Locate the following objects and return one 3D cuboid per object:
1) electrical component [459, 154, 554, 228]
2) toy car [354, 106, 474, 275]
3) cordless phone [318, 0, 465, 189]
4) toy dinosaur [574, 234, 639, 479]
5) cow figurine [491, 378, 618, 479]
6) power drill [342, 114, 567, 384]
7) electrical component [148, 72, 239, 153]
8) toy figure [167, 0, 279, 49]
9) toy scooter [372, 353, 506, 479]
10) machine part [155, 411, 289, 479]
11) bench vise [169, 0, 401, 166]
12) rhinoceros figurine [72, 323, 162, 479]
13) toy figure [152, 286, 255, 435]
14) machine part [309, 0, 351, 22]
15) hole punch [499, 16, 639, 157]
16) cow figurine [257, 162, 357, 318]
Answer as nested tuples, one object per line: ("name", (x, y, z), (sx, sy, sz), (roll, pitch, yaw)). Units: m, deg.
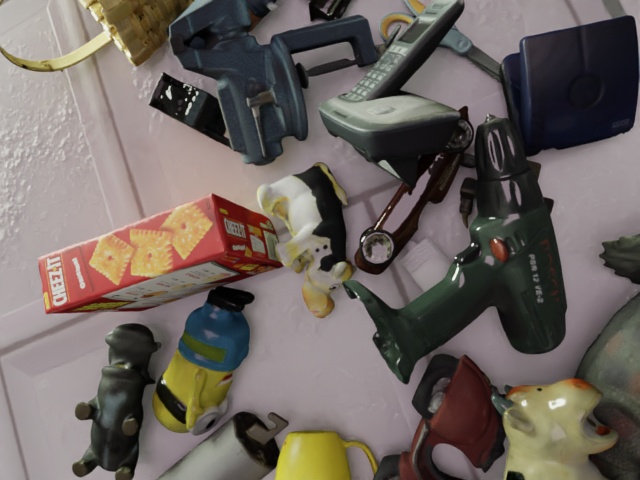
("electrical component", (0.195, -0.048, 0.573), (0.102, 0.045, 0.078), (11, 60, 14))
("toy car", (0.104, -0.049, 0.573), (0.053, 0.089, 0.202), (35, 94, 5))
("cordless phone", (0.095, -0.155, 0.519), (0.184, 0.088, 0.147), (-51, 30, 6))
("toy dinosaur", (0.309, 0.130, 0.491), (0.192, 0.131, 0.404), (31, 99, 29))
("cow figurine", (0.198, 0.212, 0.471), (0.127, 0.085, 0.194), (23, 100, 30))
("power drill", (0.128, 0.025, 0.510), (0.207, 0.086, 0.231), (-29, 104, -12))
("electrical component", (-0.142, -0.154, 0.661), (0.119, 0.074, 0.047), (27, 94, 21))
("toy figure", (-0.117, -0.283, 0.673), (0.154, 0.058, 0.064), (-24, 120, 9))
("toy scooter", (0.144, 0.215, 0.548), (0.135, 0.075, 0.183), (25, 95, 16))
("machine part", (-0.132, 0.278, 0.621), (0.243, 0.079, 0.079), (-41, 76, 8))
("bench vise", (-0.038, -0.208, 0.603), (0.241, 0.129, 0.223), (-17, 98, -9))
("rhinoceros figurine", (-0.237, 0.196, 0.647), (0.073, 0.112, 0.190), (11, 101, 1))
("toy figure", (-0.136, 0.141, 0.633), (0.089, 0.082, 0.180), (23, 100, 35))
("machine part", (-0.015, -0.323, 0.658), (0.139, 0.039, 0.084), (37, 101, 14))
("hole punch", (0.250, -0.152, 0.535), (0.142, 0.092, 0.115), (-11, 86, 2))
("cow figurine", (0.000, -0.001, 0.614), (0.098, 0.068, 0.167), (-24, 80, 7))
